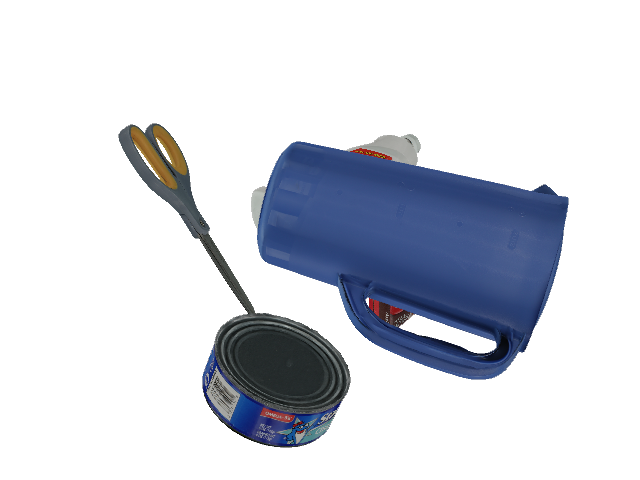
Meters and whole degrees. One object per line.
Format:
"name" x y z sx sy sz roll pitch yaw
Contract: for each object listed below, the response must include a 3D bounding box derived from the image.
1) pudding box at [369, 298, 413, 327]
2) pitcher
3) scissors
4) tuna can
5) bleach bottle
"pudding box" 0.099 0.029 1.111 0.039 0.090 0.113 33 54 30
"pitcher" 0.072 0.007 0.884 0.243 0.145 0.149 15 17 9
"scissors" -0.113 -0.028 0.969 0.016 0.201 0.096 -29 23 18
"tuna can" -0.028 0.084 0.646 0.086 0.034 0.086 17 31 -10
"bleach bottle" 0.034 -0.076 1.354 0.103 0.068 0.250 25 43 34
